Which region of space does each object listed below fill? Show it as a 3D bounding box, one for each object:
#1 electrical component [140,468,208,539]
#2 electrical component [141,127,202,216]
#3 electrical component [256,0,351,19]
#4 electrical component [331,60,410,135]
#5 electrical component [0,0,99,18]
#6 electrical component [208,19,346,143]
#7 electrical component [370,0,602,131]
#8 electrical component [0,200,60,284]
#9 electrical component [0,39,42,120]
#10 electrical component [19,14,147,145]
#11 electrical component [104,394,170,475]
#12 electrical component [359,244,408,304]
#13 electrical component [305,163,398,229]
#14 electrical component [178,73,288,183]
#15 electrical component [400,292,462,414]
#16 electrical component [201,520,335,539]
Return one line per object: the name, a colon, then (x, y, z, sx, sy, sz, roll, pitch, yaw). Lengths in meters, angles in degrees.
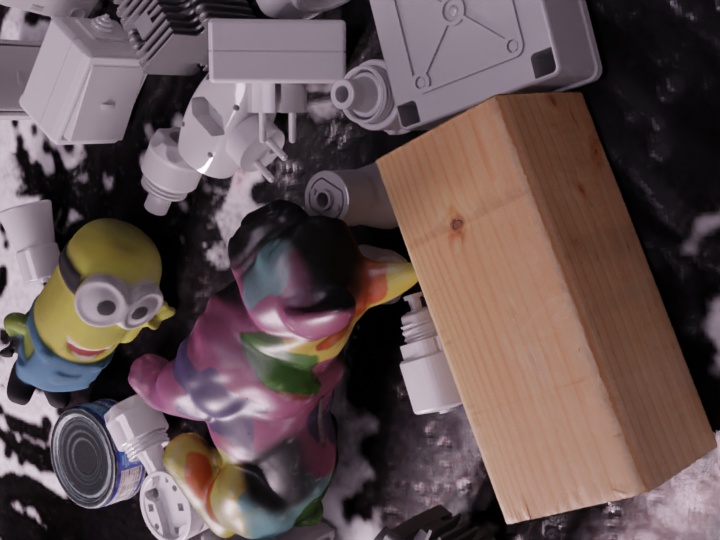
electrical component: (-0.129, 0.171, 0.805, 0.055, 0.047, 0.055, 7, 101, 37)
electrical component: (-0.138, -0.069, 0.779, 0.043, 0.043, 0.062, 43, 121, 25)
electrical component: (-0.027, -0.200, 0.665, 0.095, 0.054, 0.059, -34, 76, 36)
electrical component: (0.008, -0.105, 0.647, 0.048, 0.062, 0.048, 6, 100, 38)
electrical component: (-0.227, -0.233, 0.790, 0.100, 0.100, 0.048, -44, 57, 34)
electrical component: (-0.052, -0.117, 0.675, 0.083, 0.047, 0.075, -1, 100, -6)
electrical component: (0.066, -0.143, 0.599, 0.109, 0.056, 0.108, -15, 87, 39)
electrical component: (-0.269, -0.021, 0.892, 0.044, 0.044, 0.065, -14, 93, 39)
electrical component: (-0.293, -0.151, 0.854, 0.061, 0.096, 0.061, 4, 98, 37)
electrical component: (-0.201, -0.144, 0.805, 0.061, 0.062, 0.096, 45, 121, 24)
electrical component: (-0.168, 0.129, 0.832, 0.043, 0.043, 0.062, -37, 75, 35)
electrical component: (0.000, 0.000, 0.687, 0.061, 0.035, 0.035, 16, 106, 38)
electrical component: (-0.002, -0.045, 0.662, 0.044, 0.065, 0.044, 6, 99, 37)
electrical component: (-0.078, -0.093, 0.728, 0.079, 0.043, 0.077, 48, 122, 22)
electrical component: (0.043, 0.052, 0.657, 0.040, 0.040, 0.078, -20, 84, 38)
electrical component: (-0.066, 0.207, 0.730, 0.061, 0.096, 0.061, 21, 110, 34)
